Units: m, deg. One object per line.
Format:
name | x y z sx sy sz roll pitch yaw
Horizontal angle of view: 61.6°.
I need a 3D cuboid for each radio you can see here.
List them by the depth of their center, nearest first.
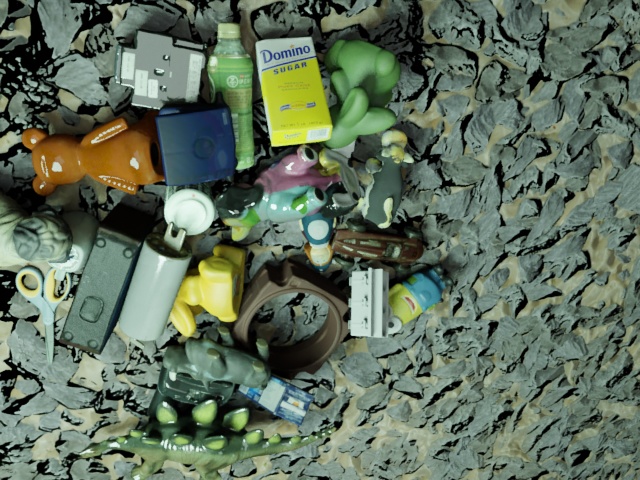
radio | -0.350 0.065 0.888 0.073 0.131 0.229 20 106 -12

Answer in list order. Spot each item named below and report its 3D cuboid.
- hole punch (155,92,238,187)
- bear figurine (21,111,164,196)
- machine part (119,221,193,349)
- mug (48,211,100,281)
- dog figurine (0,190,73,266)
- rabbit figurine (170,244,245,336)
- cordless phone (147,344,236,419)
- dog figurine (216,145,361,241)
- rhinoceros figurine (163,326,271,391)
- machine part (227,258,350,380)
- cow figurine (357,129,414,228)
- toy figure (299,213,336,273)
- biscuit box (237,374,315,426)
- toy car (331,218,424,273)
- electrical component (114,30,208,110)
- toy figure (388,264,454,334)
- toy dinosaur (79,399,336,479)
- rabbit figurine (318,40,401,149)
hole punch | -0.185 -0.144 0.804 0.116 0.092 0.142 -5 111 -4
bear figurine | -0.343 -0.132 0.840 0.196 0.132 0.120 -2 112 7
machine part | -0.267 0.076 0.866 0.079 0.079 0.243 17 116 -19
mug | -0.410 0.017 0.872 0.081 0.107 0.109 28 101 -20
dog figurine | -0.457 -0.032 0.803 0.191 0.121 0.172 -16 79 10
rabbit figurine | -0.226 0.080 0.956 0.173 0.122 0.162 8 120 -1
cordless phone | -0.253 0.301 1.052 0.146 0.089 0.184 19 117 -21
dog figurine | -0.064 -0.069 0.899 0.219 0.191 0.108 -21 77 35
rhinoceros figurine | -0.179 0.214 0.950 0.190 0.073 0.112 12 128 -7
machine part | -0.057 0.153 1.020 0.201 0.087 0.201 31 104 -24
cow figurine | 0.119 -0.109 0.952 0.068 0.098 0.167 8 110 -10
toy figure | -0.003 -0.004 0.990 0.064 0.058 0.154 8 117 25
biscuit box | -0.088 0.286 1.006 0.062 0.203 0.059 31 74 -22
toy car | 0.113 0.013 1.007 0.202 0.053 0.089 7 113 -33
electrical component | -0.245 -0.260 0.827 0.134 0.058 0.114 8 108 -16
toy figure | 0.177 0.121 1.068 0.180 0.082 0.089 -36 156 -7
toy dinosaur | -0.211 0.390 1.032 0.471 0.105 0.198 2 137 -13
rabbit figurine | 0.062 -0.217 0.861 0.121 0.159 0.170 23 99 -31
